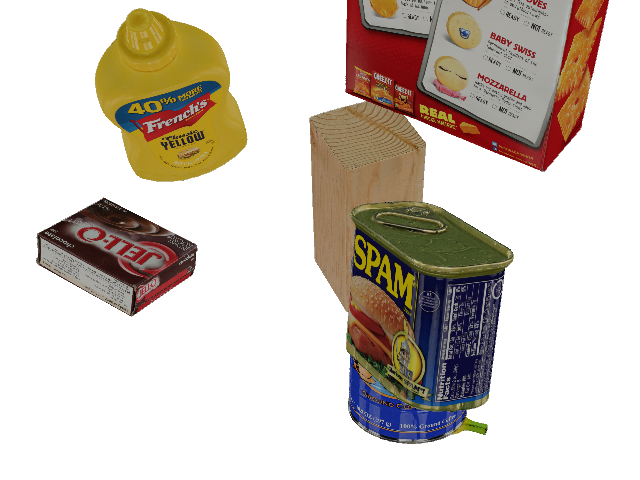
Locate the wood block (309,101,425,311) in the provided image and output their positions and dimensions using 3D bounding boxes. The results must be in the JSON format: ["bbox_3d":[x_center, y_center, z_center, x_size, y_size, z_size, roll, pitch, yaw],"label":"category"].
[{"bbox_3d":[0.048,-0.035,1.117,0.090,0.206,0.091,-17,47,-15],"label":"wood block"}]

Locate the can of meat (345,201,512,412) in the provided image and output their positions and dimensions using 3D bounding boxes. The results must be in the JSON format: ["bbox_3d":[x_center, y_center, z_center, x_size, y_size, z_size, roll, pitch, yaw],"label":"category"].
[{"bbox_3d":[0.054,0.034,0.577,0.057,0.084,0.102,-6,22,-24],"label":"can of meat"}]

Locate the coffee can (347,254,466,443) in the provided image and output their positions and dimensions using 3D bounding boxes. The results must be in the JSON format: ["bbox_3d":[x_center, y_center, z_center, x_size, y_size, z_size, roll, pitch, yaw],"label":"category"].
[{"bbox_3d":[0.075,0.080,0.881,0.103,0.140,0.103,0,27,0],"label":"coffee can"}]

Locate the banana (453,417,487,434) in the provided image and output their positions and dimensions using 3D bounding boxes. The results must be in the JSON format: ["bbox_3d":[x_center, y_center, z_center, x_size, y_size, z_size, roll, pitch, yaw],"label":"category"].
[{"bbox_3d":[0.127,0.178,1.257,0.069,0.037,0.198,9,21,-19],"label":"banana"}]

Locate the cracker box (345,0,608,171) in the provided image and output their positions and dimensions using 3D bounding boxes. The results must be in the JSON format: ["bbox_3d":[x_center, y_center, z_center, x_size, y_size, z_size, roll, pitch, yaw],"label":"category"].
[{"bbox_3d":[0.102,-0.170,0.696,0.164,0.214,0.072,26,49,25],"label":"cracker box"}]

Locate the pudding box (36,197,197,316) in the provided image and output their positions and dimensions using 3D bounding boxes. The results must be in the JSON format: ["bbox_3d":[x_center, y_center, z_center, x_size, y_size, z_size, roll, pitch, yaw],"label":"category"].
[{"bbox_3d":[-0.181,0.013,0.949,0.114,0.039,0.089,24,33,21],"label":"pudding box"}]

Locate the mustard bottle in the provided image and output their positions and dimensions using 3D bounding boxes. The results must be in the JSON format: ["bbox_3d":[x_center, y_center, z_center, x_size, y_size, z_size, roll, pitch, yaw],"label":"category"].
[{"bbox_3d":[-0.112,-0.109,0.781,0.096,0.058,0.191,-16,-22,-2],"label":"mustard bottle"}]
